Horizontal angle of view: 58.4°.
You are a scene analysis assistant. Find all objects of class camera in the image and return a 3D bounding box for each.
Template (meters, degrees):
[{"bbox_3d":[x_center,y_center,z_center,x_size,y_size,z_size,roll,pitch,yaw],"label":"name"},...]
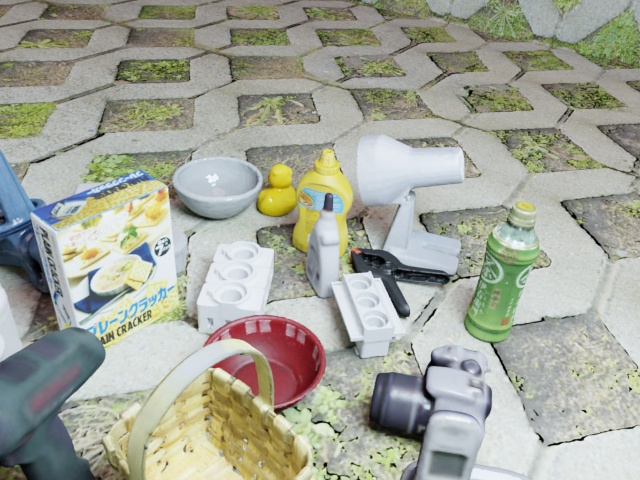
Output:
[{"bbox_3d":[0.135,0.188,0.706,0.136,0.101,0.143,11,35,8],"label":"camera"}]

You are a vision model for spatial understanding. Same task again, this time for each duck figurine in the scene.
[{"bbox_3d":[-0.081,-0.102,1.104,0.077,0.086,0.105,15,36,14],"label":"duck figurine"}]

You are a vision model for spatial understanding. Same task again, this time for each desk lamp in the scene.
[{"bbox_3d":[0.156,-0.069,0.977,0.203,0.214,0.118,12,36,10],"label":"desk lamp"}]

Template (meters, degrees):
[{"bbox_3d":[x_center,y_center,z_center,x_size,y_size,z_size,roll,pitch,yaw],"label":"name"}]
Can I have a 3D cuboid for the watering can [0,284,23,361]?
[{"bbox_3d":[-0.421,0.094,0.686,0.172,0.194,0.101,18,37,18],"label":"watering can"}]

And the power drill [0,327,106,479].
[{"bbox_3d":[-0.283,0.201,0.539,0.075,0.208,0.230,13,36,11],"label":"power drill"}]

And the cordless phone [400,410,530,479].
[{"bbox_3d":[0.152,0.244,0.556,0.147,0.185,0.094,5,35,0],"label":"cordless phone"}]

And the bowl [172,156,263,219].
[{"bbox_3d":[-0.191,-0.089,1.080,0.167,0.075,0.167,4,35,-2],"label":"bowl"}]

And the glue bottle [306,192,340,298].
[{"bbox_3d":[0.008,0.003,0.890,0.037,0.173,0.078,-9,37,-18],"label":"glue bottle"}]

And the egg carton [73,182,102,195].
[{"bbox_3d":[-0.381,-0.046,0.999,0.107,0.069,0.150,-3,36,-12],"label":"egg carton"}]

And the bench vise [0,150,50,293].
[{"bbox_3d":[-0.440,-0.043,0.855,0.207,0.220,0.121,8,35,5],"label":"bench vise"}]
